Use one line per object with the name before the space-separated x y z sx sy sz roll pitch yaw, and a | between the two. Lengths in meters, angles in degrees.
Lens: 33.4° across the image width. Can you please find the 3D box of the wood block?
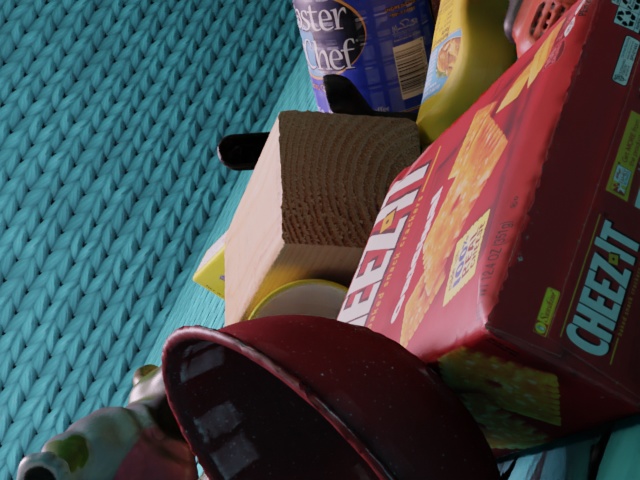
wood block | -0.005 0.000 0.725 0.206 0.090 0.090 123 147 -65

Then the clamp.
clamp | 0.029 -0.072 0.726 0.120 0.171 0.039 -21 72 53

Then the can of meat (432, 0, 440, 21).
can of meat | 0.108 -0.220 0.930 0.102 0.084 0.057 -55 8 24

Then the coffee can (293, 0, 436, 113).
coffee can | 0.035 -0.161 0.795 0.102 0.103 0.140 -81 -21 -66

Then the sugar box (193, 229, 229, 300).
sugar box | -0.038 0.013 0.970 0.176 0.093 0.048 -40 20 54

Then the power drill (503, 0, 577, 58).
power drill | 0.105 -0.196 0.606 0.057 0.188 0.184 20 -87 -56

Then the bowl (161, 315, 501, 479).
bowl | 0.014 0.083 0.389 0.055 0.162 0.162 -38 -3 -27

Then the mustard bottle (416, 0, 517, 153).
mustard bottle | 0.097 -0.115 0.682 0.096 0.058 0.191 138 145 -77

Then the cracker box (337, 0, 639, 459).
cracker box | 0.073 0.008 0.460 0.164 0.072 0.214 -66 9 -25

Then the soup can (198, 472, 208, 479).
soup can | -0.039 0.163 0.632 0.068 0.068 0.102 -63 8 -13
